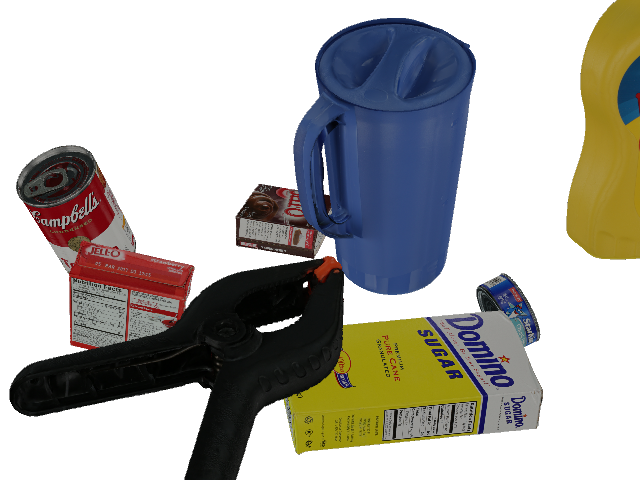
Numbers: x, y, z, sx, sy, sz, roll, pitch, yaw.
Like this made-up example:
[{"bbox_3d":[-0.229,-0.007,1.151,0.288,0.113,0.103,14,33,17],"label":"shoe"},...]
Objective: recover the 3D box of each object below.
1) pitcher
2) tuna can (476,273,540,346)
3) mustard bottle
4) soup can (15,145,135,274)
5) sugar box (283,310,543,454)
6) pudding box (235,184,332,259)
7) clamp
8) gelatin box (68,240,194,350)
[{"bbox_3d":[0.057,-0.062,0.958,0.149,0.243,0.145,0,45,3],"label":"pitcher"},{"bbox_3d":[0.210,0.082,1.204,0.033,0.086,0.086,-26,3,-7],"label":"tuna can"},{"bbox_3d":[0.196,-0.086,0.615,0.096,0.192,0.058,-10,29,-14],"label":"mustard bottle"},{"bbox_3d":[-0.204,-0.020,0.899,0.069,0.068,0.102,0,-41,17],"label":"soup can"},{"bbox_3d":[0.061,0.099,0.768,0.176,0.048,0.093,-7,36,-6],"label":"sugar box"},{"bbox_3d":[-0.037,-0.022,1.159,0.090,0.039,0.113,9,25,8],"label":"pudding box"},{"bbox_3d":[-0.040,0.062,0.489,0.171,0.039,0.120,-28,51,-32],"label":"clamp"},{"bbox_3d":[-0.123,0.042,0.690,0.073,0.030,0.089,13,-39,-3],"label":"gelatin box"}]
